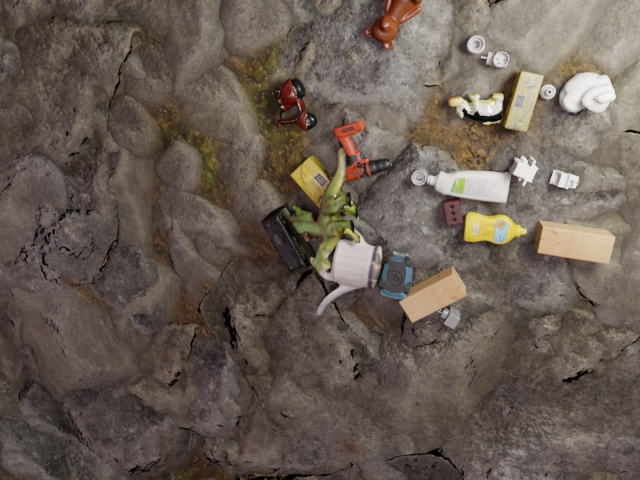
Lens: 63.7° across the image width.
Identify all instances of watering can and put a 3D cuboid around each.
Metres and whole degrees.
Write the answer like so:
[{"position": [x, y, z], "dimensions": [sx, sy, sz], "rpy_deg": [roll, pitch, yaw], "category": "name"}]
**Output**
[{"position": [0.100, 0.121, 1.806], "dimensions": [0.224, 0.105, 0.344], "rpy_deg": [11, 104, 12], "category": "watering can"}]

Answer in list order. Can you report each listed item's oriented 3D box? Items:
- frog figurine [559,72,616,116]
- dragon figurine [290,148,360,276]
[{"position": [0.764, -0.418, 1.475], "dimensions": [0.136, 0.161, 0.122], "rpy_deg": [-24, 97, 19], "category": "frog figurine"}, {"position": [0.005, -0.087, 1.720], "dimensions": [0.242, 0.122, 0.410], "rpy_deg": [-8, 91, 20], "category": "dragon figurine"}]
